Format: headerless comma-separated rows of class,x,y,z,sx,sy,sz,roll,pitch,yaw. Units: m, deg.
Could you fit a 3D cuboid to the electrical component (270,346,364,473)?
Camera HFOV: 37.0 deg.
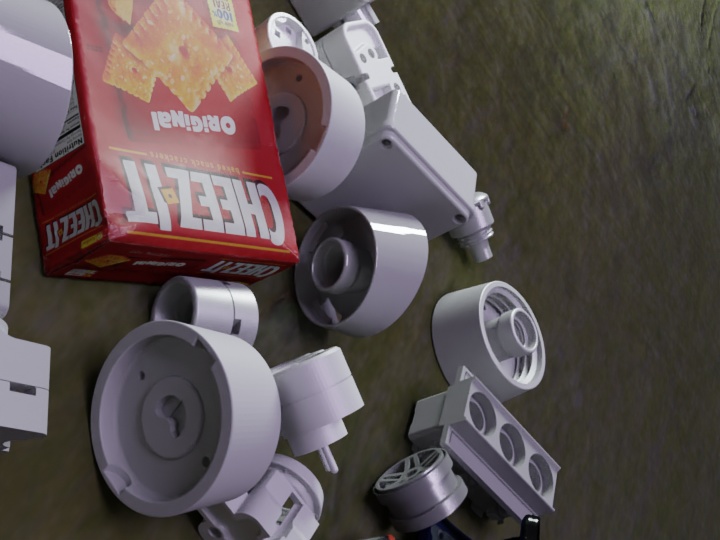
electrical component,-0.031,0.093,0.678,0.052,0.138,0.073,-23,89,-15

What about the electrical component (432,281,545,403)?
electrical component,0.120,0.062,0.939,0.108,0.060,0.108,29,50,-40

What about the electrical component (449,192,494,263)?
electrical component,0.104,-0.038,0.991,0.048,0.048,0.062,-33,104,-54

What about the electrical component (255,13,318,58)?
electrical component,-0.068,-0.165,0.839,0.055,0.047,0.055,29,50,-40

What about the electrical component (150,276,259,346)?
electrical component,-0.100,0.032,0.683,0.047,0.055,0.055,14,60,-44

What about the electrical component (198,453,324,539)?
electrical component,-0.058,0.151,0.665,0.078,0.058,0.057,55,40,-15

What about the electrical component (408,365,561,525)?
electrical component,0.099,0.147,0.861,0.121,0.063,0.078,47,40,-25

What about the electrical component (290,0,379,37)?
electrical component,-0.009,-0.222,0.933,0.076,0.066,0.047,59,36,-10

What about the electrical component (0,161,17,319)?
electrical component,-0.219,-0.017,0.560,0.056,0.050,0.089,22,54,-45

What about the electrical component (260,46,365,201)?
electrical component,-0.046,-0.102,0.785,0.060,0.108,0.108,16,58,-54

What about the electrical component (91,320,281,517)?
electrical component,-0.095,0.084,0.617,0.060,0.108,0.108,11,62,-56

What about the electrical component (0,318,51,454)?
electrical component,-0.206,0.054,0.537,0.089,0.050,0.055,21,56,-45

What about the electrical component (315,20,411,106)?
electrical component,-0.005,-0.153,0.903,0.054,0.059,0.095,-28,93,-54

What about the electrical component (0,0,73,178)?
electrical component,-0.202,-0.108,0.596,0.064,0.099,0.099,23,54,-36

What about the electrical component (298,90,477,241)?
electrical component,0.018,-0.069,0.844,0.109,0.109,0.056,42,39,-29

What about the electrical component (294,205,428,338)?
electrical component,0.000,0.000,0.792,0.064,0.099,0.099,13,60,-41
